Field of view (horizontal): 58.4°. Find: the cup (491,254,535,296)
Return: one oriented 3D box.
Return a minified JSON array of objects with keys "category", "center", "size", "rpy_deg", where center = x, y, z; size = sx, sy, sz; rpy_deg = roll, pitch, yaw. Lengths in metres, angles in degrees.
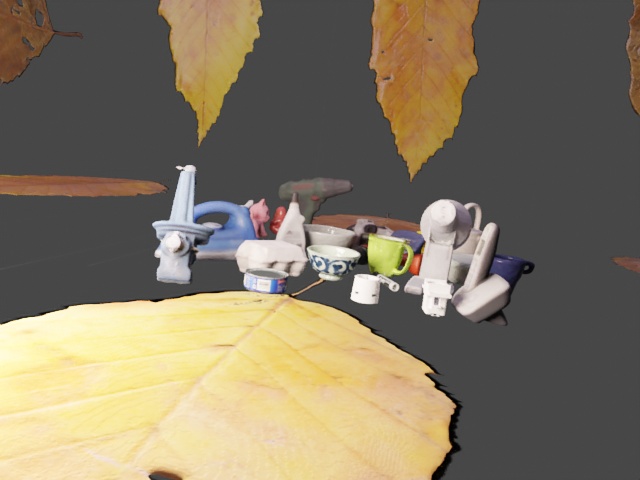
[{"category":"cup","center":[0.443,0.088,1.349],"size":[0.118,0.095,0.091],"rpy_deg":[6,9,-10]}]

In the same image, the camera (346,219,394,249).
[{"category":"camera","center":[0.142,-0.016,1.752],"size":[0.143,0.101,0.136],"rpy_deg":[4,9,-20]}]

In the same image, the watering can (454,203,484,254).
[{"category":"watering can","center":[0.416,-0.013,1.656],"size":[0.172,0.194,0.101],"rpy_deg":[13,10,32]}]

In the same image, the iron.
[{"category":"iron","center":[-0.261,-0.030,1.356],"size":[0.259,0.141,0.118],"rpy_deg":[0,11,-41]}]

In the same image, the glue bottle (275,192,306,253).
[{"category":"glue bottle","center":[-0.070,-0.037,1.463],"size":[0.078,0.173,0.037],"rpy_deg":[4,9,-21]}]

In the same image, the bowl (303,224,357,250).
[{"category":"bowl","center":[0.015,0.006,1.588],"size":[0.167,0.075,0.167],"rpy_deg":[7,8,-1]}]

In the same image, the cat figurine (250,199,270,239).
[{"category":"cat figurine","center":[-0.194,-0.069,1.758],"size":[0.067,0.118,0.128],"rpy_deg":[9,9,12]}]

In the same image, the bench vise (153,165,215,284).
[{"category":"bench vise","center":[-0.256,-0.033,1.115],"size":[0.122,0.220,0.206],"rpy_deg":[3,9,-25]}]

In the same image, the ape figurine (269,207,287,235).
[{"category":"ape figurine","center":[-0.128,-0.063,1.863],"size":[0.078,0.092,0.075],"rpy_deg":[1,11,-37]}]

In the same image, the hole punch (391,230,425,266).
[{"category":"hole punch","center":[0.240,0.021,1.625],"size":[0.108,0.091,0.101],"rpy_deg":[12,10,27]}]

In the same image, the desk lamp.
[{"category":"desk lamp","center":[0.274,0.012,1.298],"size":[0.117,0.213,0.204],"rpy_deg":[10,9,16]}]

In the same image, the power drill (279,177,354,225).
[{"category":"power drill","center":[-0.019,-0.093,1.765],"size":[0.229,0.208,0.076],"rpy_deg":[9,9,13]}]

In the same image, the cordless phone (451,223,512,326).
[{"category":"cordless phone","center":[0.320,0.062,1.105],"size":[0.094,0.185,0.147],"rpy_deg":[7,9,-3]}]

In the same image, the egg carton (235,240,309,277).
[{"category":"egg carton","center":[-0.106,0.041,1.266],"size":[0.151,0.069,0.107],"rpy_deg":[0,11,-42]}]

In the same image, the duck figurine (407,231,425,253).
[{"category":"duck figurine","center":[0.303,0.014,1.745],"size":[0.078,0.086,0.104],"rpy_deg":[0,11,-41]}]
